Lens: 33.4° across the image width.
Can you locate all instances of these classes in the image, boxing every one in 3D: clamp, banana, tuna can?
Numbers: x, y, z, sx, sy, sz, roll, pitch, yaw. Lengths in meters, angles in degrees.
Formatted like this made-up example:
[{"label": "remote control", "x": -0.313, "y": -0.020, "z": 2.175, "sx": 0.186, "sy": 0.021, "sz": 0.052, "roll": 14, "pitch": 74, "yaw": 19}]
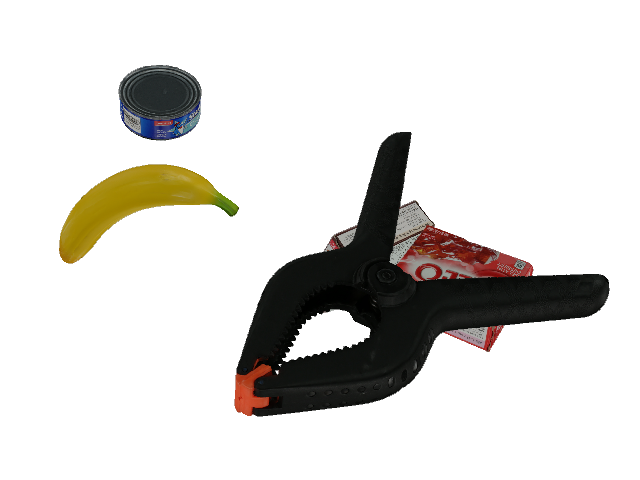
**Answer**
[{"label": "clamp", "x": 0.031, "y": 0.022, "z": 0.583, "sx": 0.209, "sy": 0.036, "sz": 0.165, "roll": -27, "pitch": 55, "yaw": -26}, {"label": "banana", "x": -0.170, "y": -0.028, "z": 0.948, "sx": 0.198, "sy": 0.069, "sz": 0.037, "roll": -14, "pitch": 17, "yaw": 29}, {"label": "tuna can", "x": -0.168, "y": -0.144, "z": 1.120, "sx": 0.086, "sy": 0.086, "sz": 0.034, "roll": 0, "pitch": -42, "yaw": -8}]

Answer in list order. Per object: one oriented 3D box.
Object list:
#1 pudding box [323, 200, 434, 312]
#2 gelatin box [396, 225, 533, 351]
[{"label": "pudding box", "x": 0.046, "y": 0.016, "z": 1.026, "sx": 0.113, "sy": 0.039, "sz": 0.090, "roll": -25, "pitch": -23, "yaw": -37}, {"label": "gelatin box", "x": 0.101, "y": 0.033, "z": 0.784, "sx": 0.089, "sy": 0.030, "sz": 0.073, "roll": 22, "pitch": 47, "yaw": 22}]
